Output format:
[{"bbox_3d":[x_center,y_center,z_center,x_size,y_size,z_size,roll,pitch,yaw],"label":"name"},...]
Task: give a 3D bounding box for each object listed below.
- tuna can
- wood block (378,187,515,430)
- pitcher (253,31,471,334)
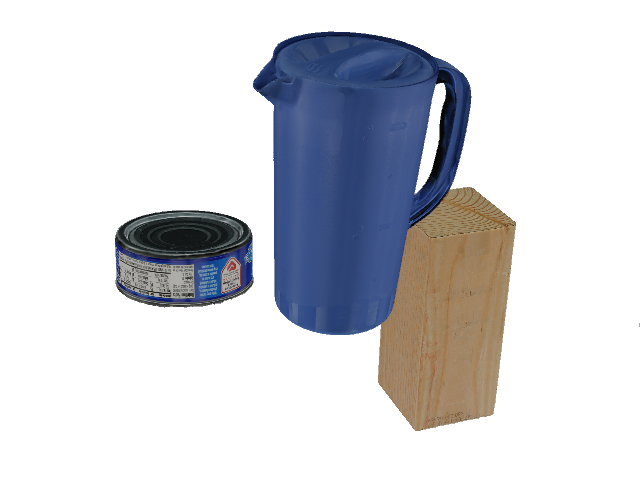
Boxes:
[{"bbox_3d":[-0.084,0.009,0.661,0.086,0.034,0.086,1,20,-1],"label":"tuna can"},{"bbox_3d":[0.116,0.065,1.013,0.090,0.206,0.091,-8,28,-19],"label":"wood block"},{"bbox_3d":[0.030,-0.047,0.906,0.149,0.243,0.144,15,31,18],"label":"pitcher"}]
